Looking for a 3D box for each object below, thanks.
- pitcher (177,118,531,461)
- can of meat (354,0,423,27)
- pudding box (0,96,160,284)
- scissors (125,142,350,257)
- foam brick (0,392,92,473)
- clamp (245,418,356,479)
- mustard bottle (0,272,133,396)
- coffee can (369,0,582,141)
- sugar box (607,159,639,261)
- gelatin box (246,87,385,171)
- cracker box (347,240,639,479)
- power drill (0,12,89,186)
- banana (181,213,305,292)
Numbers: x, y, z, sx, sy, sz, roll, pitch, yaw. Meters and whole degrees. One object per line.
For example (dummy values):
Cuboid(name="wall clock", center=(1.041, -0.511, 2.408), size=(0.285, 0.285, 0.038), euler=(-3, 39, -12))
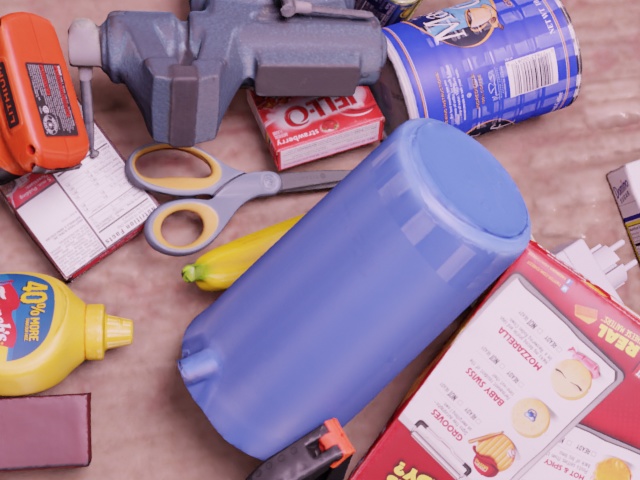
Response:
Cuboid(name="pitcher", center=(0.030, 0.035, 0.716), size=(0.145, 0.149, 0.243), euler=(39, 124, -8))
Cuboid(name="can of meat", center=(0.066, -0.215, 0.829), size=(0.057, 0.084, 0.102), euler=(36, 79, -3))
Cuboid(name="pudding box", center=(-0.185, -0.038, 0.795), size=(0.090, 0.039, 0.113), euler=(-37, 93, -14))
Cuboid(name="scissors", center=(-0.049, -0.025, 0.805), size=(0.201, 0.016, 0.096), euler=(10, 73, -18))
Cuboid(name="foam brick", center=(-0.203, 0.137, 0.765), size=(0.078, 0.053, 0.051), euler=(-2, 84, -10))
Cuboid(name="clamp", center=(-0.044, 0.185, 0.719), size=(0.120, 0.172, 0.039), euler=(-9, 51, -49))
Cuboid(name="mustard bottle", center=(-0.229, 0.065, 0.756), size=(0.191, 0.058, 0.096), euler=(1, 45, -9))
Cuboid(name="coffee can", center=(0.113, -0.130, 0.817), size=(0.140, 0.103, 0.103), euler=(-19, 87, -10))
Cuboid(name="sugar box", center=(0.308, 0.011, 0.861), size=(0.093, 0.048, 0.176), euler=(-18, 83, -10))
Cuboid(name="gelatin box", center=(-0.004, -0.100, 0.819), size=(0.089, 0.030, 0.073), euler=(-18, 61, -10))
Cuboid(name="cracker box", center=(0.141, 0.130, 0.714), size=(0.164, 0.072, 0.214), euler=(36, 100, 7))
Cuboid(name="power drill", center=(-0.258, -0.090, 0.736), size=(0.188, 0.057, 0.184), euler=(-17, 91, 28))
Cuboid(name="banana", center=(-0.015, 0.002, 0.801), size=(0.197, 0.070, 0.037), euler=(-22, 98, -18))
